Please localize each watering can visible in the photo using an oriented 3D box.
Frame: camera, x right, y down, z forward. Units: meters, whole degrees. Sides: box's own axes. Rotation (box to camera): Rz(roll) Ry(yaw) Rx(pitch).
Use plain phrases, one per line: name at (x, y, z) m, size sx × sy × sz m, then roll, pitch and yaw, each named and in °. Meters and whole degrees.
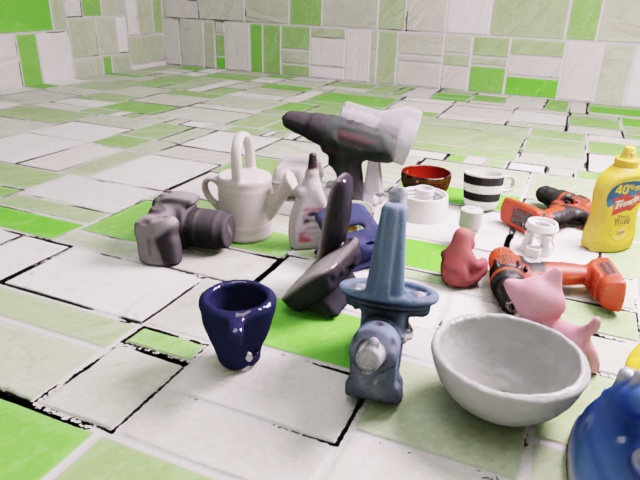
watering can at (-0.129, -0.101, 1.042) m, size 0.173 × 0.194 × 0.100 m, roll -2°, pitch 24°, yaw -9°

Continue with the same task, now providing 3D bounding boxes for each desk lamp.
desk lamp at (0.111, -0.188, 1.236) m, size 0.203 × 0.214 × 0.118 m, roll 4°, pitch 24°, yaw 6°

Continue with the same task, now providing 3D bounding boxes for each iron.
iron at (0.282, 0.188, 0.477) m, size 0.118 × 0.141 × 0.258 m, roll 1°, pitch 24°, yaw -1°

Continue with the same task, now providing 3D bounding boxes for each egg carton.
egg carton at (-0.049, -0.143, 1.301) m, size 0.107 × 0.069 × 0.150 m, roll 5°, pitch 24°, yaw 6°

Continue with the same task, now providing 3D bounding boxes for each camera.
camera at (-0.224, -0.025, 0.979) m, size 0.136 × 0.101 × 0.143 m, roll 7°, pitch 24°, yaw 11°

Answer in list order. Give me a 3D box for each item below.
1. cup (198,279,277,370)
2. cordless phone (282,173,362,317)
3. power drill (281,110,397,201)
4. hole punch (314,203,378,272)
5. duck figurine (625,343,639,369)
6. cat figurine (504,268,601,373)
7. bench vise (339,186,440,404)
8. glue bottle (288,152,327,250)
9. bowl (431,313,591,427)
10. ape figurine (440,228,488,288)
cup at (-0.096, 0.113, 0.679) m, size 0.092 × 0.095 × 0.117 m, roll -1°, pitch 24°, yaw -7°
cordless phone at (0.008, 0.003, 0.826) m, size 0.094 × 0.185 × 0.148 m, roll 9°, pitch 25°, yaw 17°
power drill at (0.035, -0.147, 1.143) m, size 0.229 × 0.208 × 0.075 m, roll 5°, pitch 24°, yaw 8°
hole punch at (0.055, -0.007, 0.969) m, size 0.109 × 0.091 × 0.100 m, roll -13°, pitch 28°, yaw -31°
duck figurine at (0.405, 0.138, 0.668) m, size 0.077 × 0.086 × 0.104 m, roll 4°, pitch 24°, yaw 6°
cat figurine at (0.292, 0.095, 0.719) m, size 0.067 × 0.118 × 0.127 m, roll -14°, pitch 28°, yaw -31°
bench vise at (0.086, 0.061, 0.655) m, size 0.121 × 0.220 × 0.207 m, roll 0°, pitch 24°, yaw -4°
glue bottle at (-0.016, -0.069, 1.003) m, size 0.078 × 0.173 × 0.037 m, roll -7°, pitch 25°, yaw -19°
bowl at (0.204, 0.153, 0.635) m, size 0.167 × 0.075 × 0.167 m, roll 2°, pitch 24°, yaw 0°
ape figurine at (0.226, 0.024, 0.909) m, size 0.076 × 0.092 × 0.077 m, roll -18°, pitch 30°, yaw -37°
